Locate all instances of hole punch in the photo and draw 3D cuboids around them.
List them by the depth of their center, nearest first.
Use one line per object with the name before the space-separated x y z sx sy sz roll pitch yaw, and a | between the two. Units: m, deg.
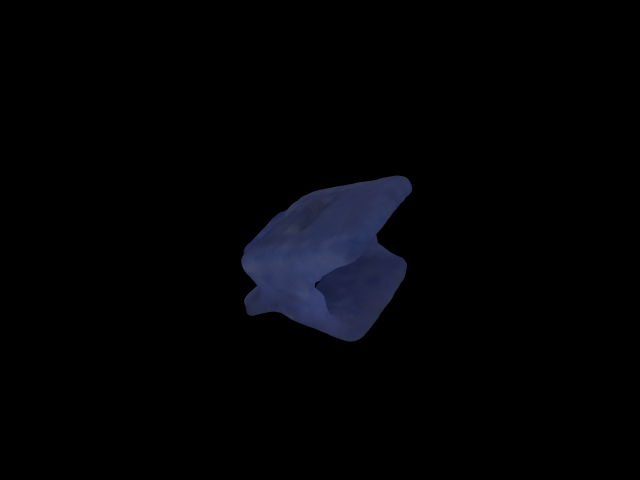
hole punch | 0.004 0.001 0.400 0.100 0.091 0.109 17 40 22
